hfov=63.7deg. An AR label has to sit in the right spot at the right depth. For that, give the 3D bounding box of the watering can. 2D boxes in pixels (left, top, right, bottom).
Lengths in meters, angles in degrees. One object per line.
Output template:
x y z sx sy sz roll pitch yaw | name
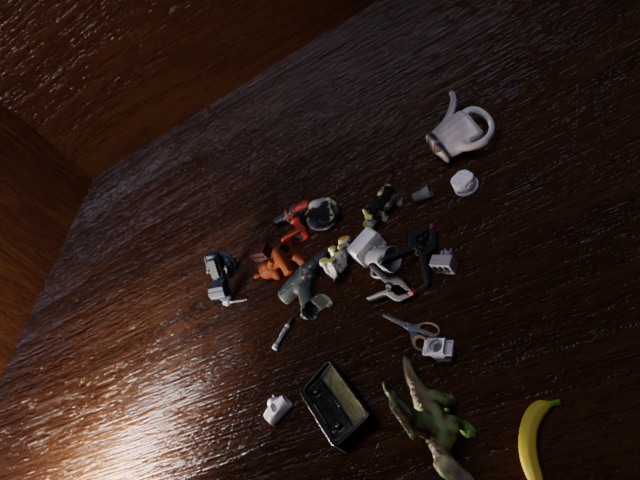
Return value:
0.473 -0.401 1.824 0.223 0.102 0.355 -35 38 10 | watering can

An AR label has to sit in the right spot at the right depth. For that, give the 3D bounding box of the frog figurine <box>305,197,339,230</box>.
0.006 -0.099 1.964 0.138 0.122 0.159 -54 2 -3 | frog figurine

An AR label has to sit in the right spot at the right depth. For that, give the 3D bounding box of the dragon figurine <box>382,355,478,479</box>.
0.228 0.381 1.173 0.122 0.239 0.418 -43 39 7 | dragon figurine
